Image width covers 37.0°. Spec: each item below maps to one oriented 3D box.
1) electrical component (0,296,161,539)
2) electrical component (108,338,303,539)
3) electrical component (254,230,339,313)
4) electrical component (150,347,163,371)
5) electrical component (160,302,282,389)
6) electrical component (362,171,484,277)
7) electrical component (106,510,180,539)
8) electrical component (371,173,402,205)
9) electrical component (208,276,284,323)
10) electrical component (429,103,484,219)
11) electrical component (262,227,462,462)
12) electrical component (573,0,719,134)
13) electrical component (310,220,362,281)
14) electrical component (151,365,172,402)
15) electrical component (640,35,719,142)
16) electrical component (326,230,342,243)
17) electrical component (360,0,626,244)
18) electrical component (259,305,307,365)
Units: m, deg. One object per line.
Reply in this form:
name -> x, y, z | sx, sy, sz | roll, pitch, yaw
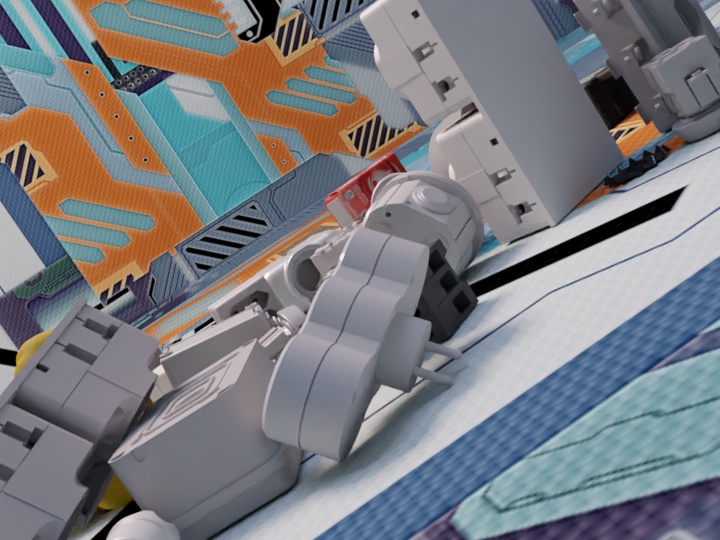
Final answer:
electrical component -> -0.170, 0.112, 0.558 | 0.105, 0.060, 0.186 | -62, 4, 30
electrical component -> -0.074, 0.089, 0.563 | 0.078, 0.057, 0.113 | -32, 7, 6
electrical component -> -0.051, 0.005, 1.027 | 0.095, 0.053, 0.059 | -35, 8, -17
electrical component -> -0.168, 0.091, 0.929 | 0.048, 0.062, 0.048 | -33, 7, 4
electrical component -> -0.092, 0.067, 0.794 | 0.096, 0.061, 0.062 | -25, 6, -6
electrical component -> 0.040, -0.023, 0.731 | 0.080, 0.080, 0.051 | -28, 14, 34
electrical component -> -0.102, 0.134, 0.477 | 0.035, 0.035, 0.061 | -31, 9, 12
electrical component -> 0.055, -0.037, 0.802 | 0.044, 0.079, 0.077 | -66, -17, -1
electrical component -> -0.088, 0.045, 0.878 | 0.047, 0.065, 0.077 | -35, 8, -15
electrical component -> 0.104, -0.090, 0.834 | 0.099, 0.099, 0.064 | -38, 3, -37
electrical component -> 0.012, 0.037, 0.528 | 0.138, 0.074, 0.052 | -61, -17, -47
electrical component -> 0.211, -0.164, 0.767 | 0.063, 0.121, 0.079 | -30, 7, 42
electrical component -> 0.000, 0.000, 0.812 | 0.042, 0.063, 0.081 | -25, 10, 41
electrical component -> -0.148, 0.095, 0.875 | 0.076, 0.047, 0.083 | -29, 9, 29
electrical component -> 0.215, -0.116, 0.693 | 0.048, 0.055, 0.066 | -32, 7, 7
electrical component -> 0.031, -0.035, 0.969 | 0.100, 0.048, 0.100 | -37, 8, -27
electrical component -> 0.092, -0.124, 0.750 | 0.105, 0.186, 0.060 | -39, 9, -40
electrical component -> -0.052, 0.057, 0.731 | 0.055, 0.048, 0.066 | -42, 9, -10
